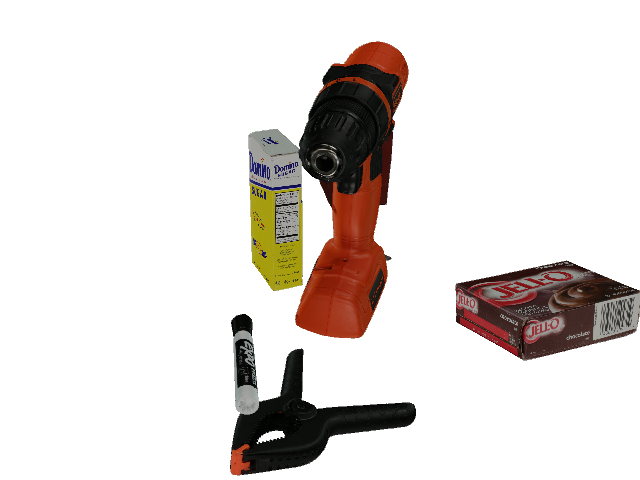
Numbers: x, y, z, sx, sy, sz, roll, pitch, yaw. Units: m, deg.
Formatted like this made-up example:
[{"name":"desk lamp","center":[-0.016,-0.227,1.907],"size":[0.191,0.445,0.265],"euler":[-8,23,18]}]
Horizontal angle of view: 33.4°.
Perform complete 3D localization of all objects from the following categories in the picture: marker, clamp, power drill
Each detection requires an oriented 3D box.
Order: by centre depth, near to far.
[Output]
[{"name":"power drill","center":[0.020,-0.029,0.742],"size":[0.057,0.188,0.184],"euler":[12,30,11]},{"name":"marker","center":[-0.064,0.100,0.894],"size":[0.020,0.020,0.121],"euler":[0,31,-7]},{"name":"clamp","center":[-0.010,0.184,1.087],"size":[0.165,0.036,0.209],"euler":[18,28,25]}]

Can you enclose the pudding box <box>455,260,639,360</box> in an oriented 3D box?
[{"name":"pudding box","center":[0.174,0.052,0.824],"size":[0.113,0.039,0.090],"euler":[-8,19,-25]}]

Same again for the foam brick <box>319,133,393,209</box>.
[{"name":"foam brick","center":[0.031,-0.074,0.949],"size":[0.051,0.078,0.053],"euler":[-5,35,-12]}]

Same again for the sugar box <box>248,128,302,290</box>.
[{"name":"sugar box","center":[-0.055,-0.038,1.296],"size":[0.048,0.176,0.093],"euler":[-11,26,-18]}]
